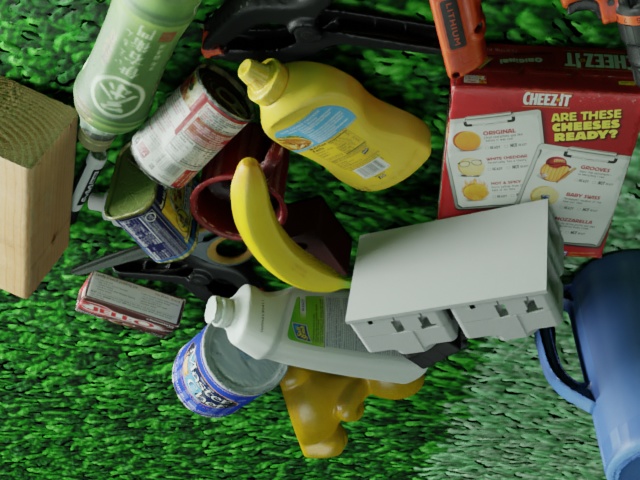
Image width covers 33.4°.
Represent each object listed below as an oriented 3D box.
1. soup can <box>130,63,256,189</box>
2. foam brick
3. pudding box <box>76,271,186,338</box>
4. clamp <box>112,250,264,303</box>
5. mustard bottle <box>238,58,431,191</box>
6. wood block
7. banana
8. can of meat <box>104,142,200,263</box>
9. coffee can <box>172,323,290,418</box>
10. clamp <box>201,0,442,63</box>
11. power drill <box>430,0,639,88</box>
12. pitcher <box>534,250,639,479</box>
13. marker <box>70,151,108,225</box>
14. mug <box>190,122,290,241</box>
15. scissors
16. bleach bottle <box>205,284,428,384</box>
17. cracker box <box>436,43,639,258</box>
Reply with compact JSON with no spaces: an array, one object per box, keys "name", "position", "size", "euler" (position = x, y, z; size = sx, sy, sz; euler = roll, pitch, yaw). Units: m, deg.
[{"name":"soup can","position":[-0.117,-0.103,0.974],"size":[0.068,0.068,0.102],"euler":[34,119,-29]},{"name":"foam brick","position":[-0.007,0.001,1.114],"size":[0.053,0.051,0.078],"euler":[-14,136,24]},{"name":"pudding box","position":[-0.218,0.074,1.219],"size":[0.113,0.039,0.090],"euler":[17,163,-14]},{"name":"clamp","position":[-0.132,0.025,1.172],"size":[0.171,0.039,0.120],"euler":[18,144,-18]},{"name":"mustard bottle","position":[0.005,-0.109,0.952],"size":[0.191,0.058,0.096],"euler":[27,143,-36]},{"name":"wood block","position":[-0.303,-0.047,1.054],"size":[0.090,0.090,0.206],"euler":[25,139,4]},{"name":"banana","position":[-0.035,-0.004,0.997],"size":[0.070,0.037,0.197],"euler":[-32,131,15]},{"name":"can of meat","position":[-0.159,-0.039,1.050],"size":[0.058,0.102,0.084],"euler":[-14,138,23]},{"name":"coffee can","position":[-0.104,0.142,1.230],"size":[0.102,0.102,0.140],"euler":[20,155,-15]},{"name":"clamp","position":[-0.010,-0.191,0.880],"size":[0.210,0.036,0.164],"euler":[-5,155,18]},{"name":"power drill","position":[0.186,-0.183,0.838],"size":[0.188,0.057,0.184],"euler":[-10,120,17]},{"name":"pitcher","position":[0.317,0.137,1.079],"size":[0.149,0.242,0.145],"euler":[-31,124,29]},{"name":"marker","position":[-0.247,-0.053,1.108],"size":[0.020,0.020,0.121],"euler":[21,138,-17]},{"name":"mug","position":[-0.067,-0.065,1.019],"size":[0.093,0.081,0.117],"euler":[23,138,-19]},{"name":"scissors","position":[-0.152,0.016,1.123],"size":[0.202,0.016,0.096],"euler":[-29,124,8]},{"name":"bleach bottle","position":[-0.003,0.088,1.137],"size":[0.250,0.102,0.068],"euler":[13,148,-27]},{"name":"cracker box","position":[0.194,-0.078,0.976],"size":[0.164,0.072,0.214],"euler":[3,139,4]}]
